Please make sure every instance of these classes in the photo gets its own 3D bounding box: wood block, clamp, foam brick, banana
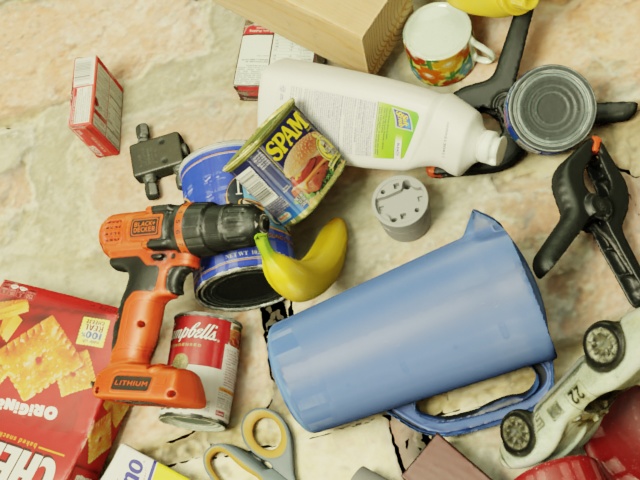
[{"bbox_3d":[-0.015,-0.262,1.108,0.206,0.090,0.090,29,76,18],"label":"wood block"},{"bbox_3d":[0.197,-0.126,1.062,0.210,0.036,0.164,-45,77,-1],"label":"clamp"},{"bbox_3d":[0.243,-0.022,0.987,0.120,0.039,0.171,12,57,-26],"label":"clamp"},{"bbox_3d":[0.118,0.216,0.934,0.078,0.053,0.051,39,81,25],"label":"foam brick"},{"bbox_3d":[-0.008,0.020,0.993,0.037,0.197,0.069,2,96,19],"label":"banana"}]

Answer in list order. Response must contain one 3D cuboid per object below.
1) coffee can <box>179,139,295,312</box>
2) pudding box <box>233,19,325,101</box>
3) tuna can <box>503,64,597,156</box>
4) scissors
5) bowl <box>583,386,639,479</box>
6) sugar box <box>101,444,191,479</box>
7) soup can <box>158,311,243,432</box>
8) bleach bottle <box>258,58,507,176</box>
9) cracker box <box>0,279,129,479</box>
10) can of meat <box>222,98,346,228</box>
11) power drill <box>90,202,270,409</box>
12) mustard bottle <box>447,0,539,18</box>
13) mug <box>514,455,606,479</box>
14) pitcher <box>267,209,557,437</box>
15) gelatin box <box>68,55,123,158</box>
[{"bbox_3d":[-0.081,-0.013,1.054,0.103,0.102,0.140,-14,65,8],"label":"coffee can"},{"bbox_3d":[-0.040,-0.206,1.162,0.090,0.039,0.113,3,70,14],"label":"pudding box"},{"bbox_3d":[0.220,-0.124,1.023,0.086,0.033,0.086,0,90,4],"label":"tuna can"},{"bbox_3d":[-0.014,0.224,0.985,0.202,0.016,0.096,20,74,21],"label":"scissors"},{"bbox_3d":[0.294,0.141,0.893,0.162,0.055,0.162,-8,79,52],"label":"bowl"},{"bbox_3d":[-0.130,0.267,0.981,0.176,0.048,0.093,22,75,21],"label":"sugar box"},{"bbox_3d":[-0.115,0.127,1.024,0.068,0.068,0.102,2,69,15],"label":"soup can"},{"bbox_3d":[0.060,-0.108,1.046,0.251,0.102,0.068,17,32,26],"label":"bleach bottle"},{"bbox_3d":[-0.276,0.157,1.041,0.164,0.072,0.213,13,66,19],"label":"cracker box"},{"bbox_3d":[-0.031,-0.072,1.016,0.084,0.058,0.102,46,45,-11],"label":"can of meat"},{"bbox_3d":[-0.131,0.057,0.967,0.185,0.057,0.187,-5,71,33],"label":"power drill"},{"bbox_3d":[0.166,-0.268,1.076,0.096,0.058,0.192,-21,33,-10],"label":"mustard bottle"},{"bbox_3d":[0.196,0.230,0.879,0.093,0.117,0.081,-49,46,42],"label":"mug"},{"bbox_3d":[0.085,0.095,0.962,0.243,0.145,0.149,-22,52,8],"label":"pitcher"},{"bbox_3d":[-0.245,-0.145,1.170,0.030,0.073,0.089,-6,67,13],"label":"gelatin box"}]
